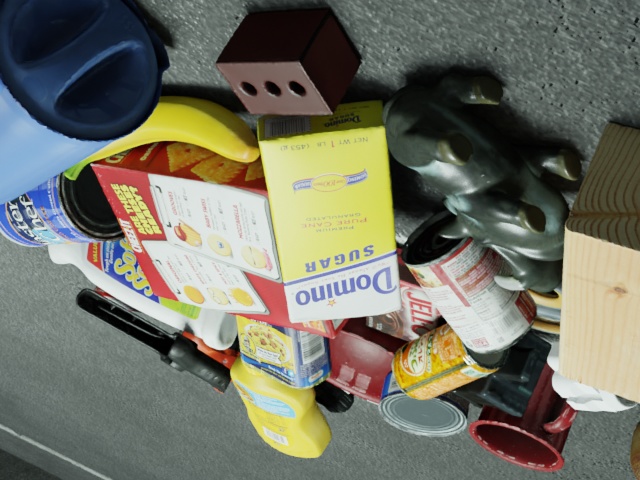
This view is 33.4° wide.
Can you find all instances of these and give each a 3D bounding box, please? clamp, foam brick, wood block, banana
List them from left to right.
[{"bbox_3d":[-0.127,-0.088,0.887,0.198,0.069,0.037,-4,164,32],"label":"banana"},{"bbox_3d":[-0.165,0.118,1.171,0.165,0.036,0.209,24,168,30],"label":"clamp"},{"bbox_3d":[-0.022,-0.122,0.737,0.078,0.051,0.053,6,146,39],"label":"foam brick"},{"bbox_3d":[0.222,0.027,0.733,0.091,0.090,0.206,18,153,21],"label":"wood block"}]

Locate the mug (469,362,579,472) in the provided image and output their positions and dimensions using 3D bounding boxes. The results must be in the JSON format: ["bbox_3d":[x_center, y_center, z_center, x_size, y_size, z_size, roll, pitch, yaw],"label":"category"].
[{"bbox_3d":[0.203,0.158,1.000,0.093,0.081,0.117,33,154,-11],"label":"mug"}]

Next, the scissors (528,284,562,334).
[{"bbox_3d":[0.235,0.058,0.862,0.202,0.016,0.096,5,146,39],"label":"scissors"}]

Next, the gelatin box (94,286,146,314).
[{"bbox_3d":[-0.201,0.042,1.188,0.089,0.073,0.030,5,146,39],"label":"gelatin box"}]

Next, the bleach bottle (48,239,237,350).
[{"bbox_3d":[-0.195,0.027,1.121,0.251,0.102,0.068,18,173,17],"label":"bleach bottle"}]

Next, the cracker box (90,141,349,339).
[{"bbox_3d":[-0.078,-0.012,0.946,0.214,0.072,0.164,11,136,33],"label":"cracker box"}]

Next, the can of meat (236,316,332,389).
[{"bbox_3d":[-0.036,0.086,1.022,0.102,0.057,0.084,21,128,40],"label":"can of meat"}]

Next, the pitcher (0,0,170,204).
[{"bbox_3d":[-0.245,-0.106,0.850,0.149,0.145,0.243,35,148,-23],"label":"pitcher"}]

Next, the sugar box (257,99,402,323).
[{"bbox_3d":[0.011,-0.017,0.810,0.093,0.048,0.176,-7,126,3],"label":"sugar box"}]

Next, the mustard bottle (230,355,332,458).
[{"bbox_3d":[-0.048,0.164,1.164,0.096,0.058,0.191,22,150,28],"label":"mustard bottle"}]

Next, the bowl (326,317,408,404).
[{"bbox_3d":[0.048,0.109,1.091,0.162,0.055,0.162,22,154,11],"label":"bowl"}]

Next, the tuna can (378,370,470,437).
[{"bbox_3d":[0.101,0.154,1.023,0.086,0.033,0.086,11,146,7],"label":"tuna can"}]

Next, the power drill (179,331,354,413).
[{"bbox_3d":[-0.067,0.140,1.262,0.188,0.057,0.184,-4,136,43],"label":"power drill"}]

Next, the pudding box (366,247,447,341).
[{"bbox_3d":[0.089,0.055,0.971,0.090,0.039,0.113,20,154,14],"label":"pudding box"}]

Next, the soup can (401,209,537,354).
[{"bbox_3d":[0.120,0.033,0.847,0.069,0.068,0.102,-8,127,50],"label":"soup can"}]

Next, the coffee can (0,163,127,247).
[{"bbox_3d":[-0.245,-0.046,1.034,0.141,0.102,0.102,-3,141,46],"label":"coffee can"}]
